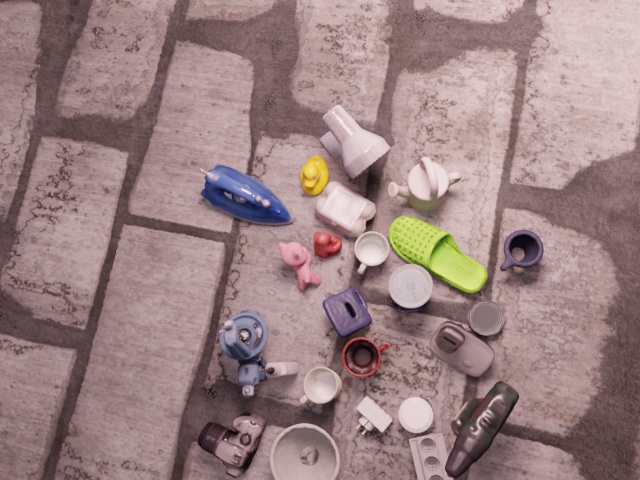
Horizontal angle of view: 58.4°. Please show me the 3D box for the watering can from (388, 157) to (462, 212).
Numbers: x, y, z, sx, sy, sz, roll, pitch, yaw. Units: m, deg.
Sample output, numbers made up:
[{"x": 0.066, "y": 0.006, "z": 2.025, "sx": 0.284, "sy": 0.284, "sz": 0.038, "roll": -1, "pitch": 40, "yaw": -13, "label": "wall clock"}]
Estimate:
[{"x": 0.257, "y": -0.136, "z": 1.399, "sx": 0.173, "sy": 0.194, "sz": 0.101, "roll": -35, "pitch": 76, "yaw": 0, "label": "watering can"}]

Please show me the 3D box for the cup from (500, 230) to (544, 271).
[{"x": 0.475, "y": 0.038, "z": 1.385, "sx": 0.118, "sy": 0.095, "sz": 0.091, "roll": -44, "pitch": 76, "yaw": -2, "label": "cup"}]

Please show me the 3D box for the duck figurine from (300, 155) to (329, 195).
[{"x": -0.019, "y": -0.176, "z": 1.500, "sx": 0.077, "sy": 0.086, "sz": 0.104, "roll": 9, "pitch": 80, "yaw": 10, "label": "duck figurine"}]

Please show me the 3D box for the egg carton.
[{"x": 0.063, "y": -0.078, "z": 1.478, "sx": 0.150, "sy": 0.069, "sz": 0.107, "roll": 31, "pitch": 84, "yaw": 12, "label": "egg carton"}]

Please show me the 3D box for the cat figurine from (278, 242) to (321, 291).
[{"x": -0.054, "y": 0.059, "z": 1.442, "sx": 0.067, "sy": 0.118, "sz": 0.128, "roll": -26, "pitch": 76, "yaw": 2, "label": "cat figurine"}]

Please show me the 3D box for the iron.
[{"x": -0.193, "y": -0.117, "z": 1.484, "sx": 0.258, "sy": 0.141, "sz": 0.119, "roll": 25, "pitch": 83, "yaw": 12, "label": "iron"}]

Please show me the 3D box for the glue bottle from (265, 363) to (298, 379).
[{"x": -0.102, "y": 0.311, "z": 1.370, "sx": 0.078, "sy": 0.173, "sz": 0.037, "roll": -7, "pitch": 78, "yaw": 7, "label": "glue bottle"}]

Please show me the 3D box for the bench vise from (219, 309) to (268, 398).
[{"x": -0.173, "y": 0.262, "z": 1.365, "sx": 0.121, "sy": 0.220, "sz": 0.207, "roll": -25, "pitch": 76, "yaw": 3, "label": "bench vise"}]

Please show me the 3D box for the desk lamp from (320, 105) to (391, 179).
[{"x": 0.079, "y": -0.239, "z": 1.434, "sx": 0.118, "sy": 0.214, "sz": 0.203, "roll": -39, "pitch": 76, "yaw": -1, "label": "desk lamp"}]

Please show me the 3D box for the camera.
[{"x": -0.220, "y": 0.484, "z": 1.389, "sx": 0.136, "sy": 0.101, "sz": 0.143, "roll": 22, "pitch": 83, "yaw": 12, "label": "camera"}]

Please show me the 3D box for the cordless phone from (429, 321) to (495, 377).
[{"x": 0.331, "y": 0.248, "z": 1.317, "sx": 0.147, "sy": 0.185, "sz": 0.094, "roll": 29, "pitch": 84, "yaw": 12, "label": "cordless phone"}]

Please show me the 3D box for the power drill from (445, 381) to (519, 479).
[{"x": 0.348, "y": 0.415, "z": 1.269, "sx": 0.075, "sy": 0.208, "sz": 0.230, "roll": 36, "pitch": 86, "yaw": 13, "label": "power drill"}]

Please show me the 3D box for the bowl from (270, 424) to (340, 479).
[{"x": -0.032, "y": 0.522, "z": 1.369, "sx": 0.167, "sy": 0.075, "sz": 0.167, "roll": -1, "pitch": 79, "yaw": 8, "label": "bowl"}]

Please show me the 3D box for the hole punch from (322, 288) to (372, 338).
[{"x": 0.068, "y": 0.177, "z": 1.416, "sx": 0.101, "sy": 0.091, "sz": 0.108, "roll": -30, "pitch": 76, "yaw": 1, "label": "hole punch"}]

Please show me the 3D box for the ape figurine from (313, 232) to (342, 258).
[{"x": 0.013, "y": 0.005, "z": 1.457, "sx": 0.077, "sy": 0.092, "sz": 0.076, "roll": 44, "pitch": 87, "yaw": 14, "label": "ape figurine"}]
